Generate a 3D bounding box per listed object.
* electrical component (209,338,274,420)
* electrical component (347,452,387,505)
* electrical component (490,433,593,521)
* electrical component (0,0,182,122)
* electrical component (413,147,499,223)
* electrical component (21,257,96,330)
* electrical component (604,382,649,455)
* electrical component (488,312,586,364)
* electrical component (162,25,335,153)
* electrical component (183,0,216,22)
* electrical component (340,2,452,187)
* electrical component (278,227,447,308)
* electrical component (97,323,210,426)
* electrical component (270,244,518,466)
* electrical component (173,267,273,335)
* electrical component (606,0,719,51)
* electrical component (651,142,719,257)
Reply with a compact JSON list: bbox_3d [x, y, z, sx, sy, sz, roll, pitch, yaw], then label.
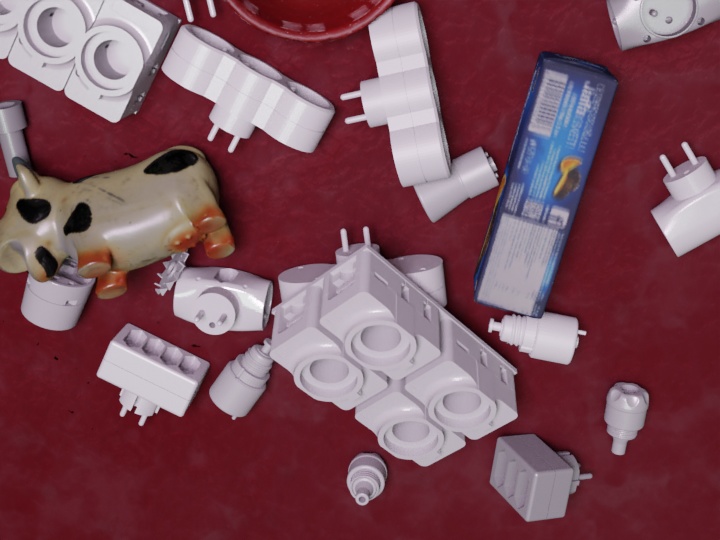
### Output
[{"bbox_3d":[-0.099,0.093,0.941,0.040,0.040,0.078,35,108,-5],"label":"electrical component"},{"bbox_3d":[0.005,0.187,0.948,0.035,0.061,0.035,2,108,6],"label":"electrical component"},{"bbox_3d":[0.163,0.176,0.929,0.077,0.066,0.047,-1,110,-24],"label":"electrical component"},{"bbox_3d":[-0.233,-0.194,0.854,0.150,0.061,0.089,29,109,-3],"label":"electrical component"},{"bbox_3d":[0.079,-0.072,0.868,0.065,0.044,0.044,-25,103,9],"label":"electrical component"},{"bbox_3d":[-0.263,0.020,0.931,0.055,0.055,0.047,24,113,-1],"label":"electrical component"},{"bbox_3d":[0.225,0.129,0.918,0.035,0.035,0.061,7,111,5],"label":"electrical component"},{"bbox_3d":[0.147,0.054,0.900,0.078,0.040,0.040,11,109,3],"label":"electrical component"},{"bbox_3d":[-0.097,-0.130,0.863,0.138,0.052,0.073,29,109,-3],"label":"electrical component"},{"bbox_3d":[-0.132,-0.233,0.837,0.066,0.047,0.076,-10,107,10],"label":"electrical component"},{"bbox_3d":[0.022,-0.132,0.837,0.074,0.052,0.138,-11,91,10],"label":"electrical component"},{"bbox_3d":[0.000,0.000,0.893,0.138,0.052,0.073,-5,107,8],"label":"electrical component"},{"bbox_3d":[-0.189,0.103,0.952,0.083,0.047,0.075,26,109,-2],"label":"electrical component"},{"bbox_3d":[0.030,0.078,0.867,0.105,0.060,0.186,-34,122,28],"label":"electrical component"},{"bbox_3d":[-0.118,0.030,0.903,0.077,0.079,0.043,9,109,4],"label":"electrical component"},{"bbox_3d":[0.223,-0.213,0.802,0.077,0.044,0.079,-16,105,12],"label":"electrical component"},{"bbox_3d":[0.265,-0.062,0.846,0.077,0.044,0.079,-31,102,15],"label":"electrical component"}]
